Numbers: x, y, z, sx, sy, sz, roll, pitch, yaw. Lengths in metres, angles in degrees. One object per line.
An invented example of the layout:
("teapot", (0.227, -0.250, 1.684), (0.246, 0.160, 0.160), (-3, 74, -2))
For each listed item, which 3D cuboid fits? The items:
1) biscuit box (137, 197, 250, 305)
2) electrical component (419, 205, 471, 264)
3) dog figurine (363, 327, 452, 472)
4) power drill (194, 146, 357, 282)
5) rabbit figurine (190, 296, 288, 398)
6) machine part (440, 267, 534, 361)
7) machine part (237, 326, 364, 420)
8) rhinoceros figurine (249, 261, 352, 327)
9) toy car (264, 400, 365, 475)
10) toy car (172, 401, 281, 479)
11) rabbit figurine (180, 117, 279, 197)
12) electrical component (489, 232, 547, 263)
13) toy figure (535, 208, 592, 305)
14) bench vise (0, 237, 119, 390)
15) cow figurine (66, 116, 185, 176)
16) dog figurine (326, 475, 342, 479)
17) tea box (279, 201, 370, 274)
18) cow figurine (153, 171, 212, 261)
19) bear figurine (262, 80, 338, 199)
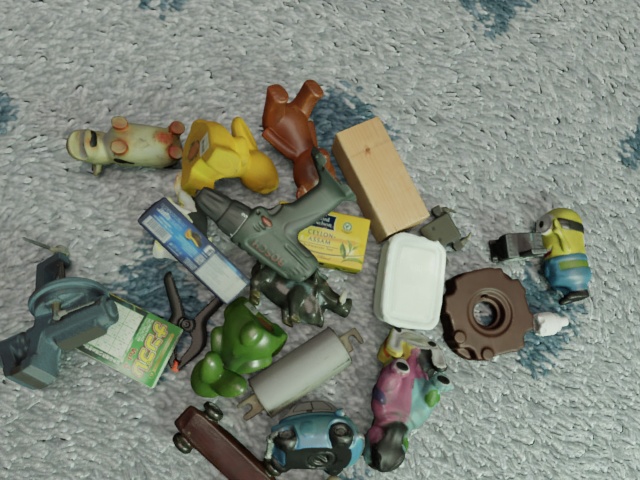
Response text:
("biscuit box", (-0.210, 0.019, 0.897), (0.202, 0.063, 0.059), (46, 78, -10))
("electrical component", (0.237, -0.015, 1.020), (0.078, 0.045, 0.102), (-38, 81, 17))
("dog figurine", (0.128, 0.284, 0.922), (0.108, 0.192, 0.219), (19, 111, -5))
("power drill", (-0.059, -0.057, 0.879), (0.207, 0.086, 0.232), (-44, 102, -2))
("rabbit figurine", (-0.145, 0.202, 0.892), (0.121, 0.159, 0.170), (41, 93, -9))
("machine part", (0.304, 0.134, 0.989), (0.179, 0.056, 0.179), (1, 77, -7))
("machine part", (-0.033, 0.225, 0.923), (0.243, 0.079, 0.079), (-32, 84, -10))
("rhinoceros figurine", (-0.037, 0.096, 0.957), (0.190, 0.073, 0.112), (24, 67, 1))
("toy car", (-0.012, 0.321, 0.894), (0.162, 0.109, 0.103), (2, 36, -7))
("toy car", (-0.155, 0.355, 0.897), (0.202, 0.053, 0.089), (42, 88, -1))
("rabbit figurine", (-0.154, -0.137, 0.958), (0.173, 0.122, 0.162), (19, 36, -34))
("electrical component", (0.369, 0.012, 0.988), (0.075, 0.119, 0.047), (-4, 80, -4))
("toy figure", (0.463, 0.028, 1.016), (0.089, 0.082, 0.180), (-1, 70, -26))
("bench vise", (-0.440, 0.113, 0.879), (0.224, 0.128, 0.241), (-32, 53, 10))
("cow figurine", (-0.346, -0.166, 0.959), (0.195, 0.127, 0.085), (-1, 79, -21))
("dog figurine", (-0.048, 0.476, 0.869), (0.191, 0.121, 0.172), (-5, 45, 10))
("tea box", (-0.002, -0.003, 0.978), (0.170, 0.068, 0.098), (10, 79, -3))
("cow figurine", (-0.233, -0.039, 0.960), (0.098, 0.068, 0.167), (14, 81, -9))
("bear figurine", (-0.026, -0.173, 0.973), (0.120, 0.132, 0.196), (-17, 67, -34))
